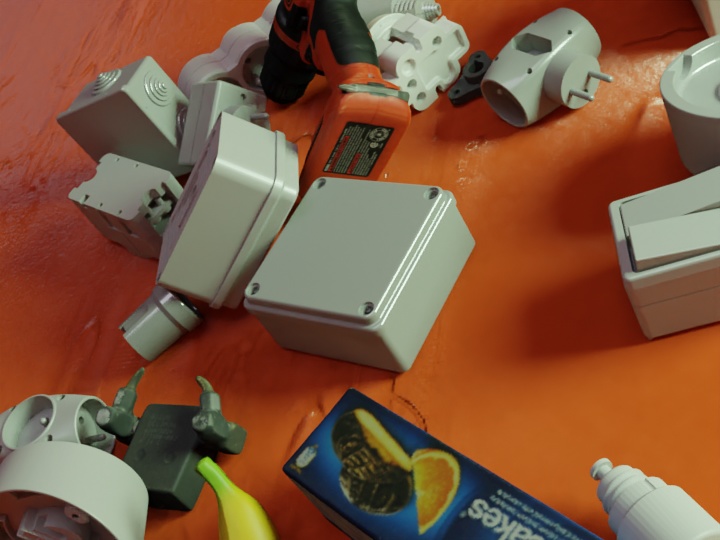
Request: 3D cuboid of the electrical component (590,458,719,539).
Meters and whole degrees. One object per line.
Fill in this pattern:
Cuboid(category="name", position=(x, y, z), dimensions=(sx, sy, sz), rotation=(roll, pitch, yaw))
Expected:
Cuboid(category="electrical component", position=(0.136, 0.116, 0.500), dimensions=(0.040, 0.040, 0.078), rotation=(-38, 41, -5))

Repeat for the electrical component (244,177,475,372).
Cuboid(category="electrical component", position=(0.000, 0.000, 0.680), dimensions=(0.109, 0.056, 0.108), rotation=(8, 56, 37))

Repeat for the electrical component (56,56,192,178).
Cuboid(category="electrical component", position=(-0.179, -0.117, 0.869), dimensions=(0.100, 0.099, 0.048), rotation=(-13, 40, 37))

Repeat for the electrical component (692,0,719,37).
Cuboid(category="electrical component", position=(0.268, -0.220, 0.718), dimensions=(0.109, 0.056, 0.108), rotation=(-19, 44, 16))

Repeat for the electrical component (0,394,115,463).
Cuboid(category="electrical component", position=(-0.208, 0.125, 0.702), dimensions=(0.077, 0.044, 0.079), rotation=(-14, 46, 21))

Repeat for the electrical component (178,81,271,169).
Cuboid(category="electrical component", position=(-0.094, -0.107, 0.818), dimensions=(0.077, 0.047, 0.065), rotation=(6, 85, 49))

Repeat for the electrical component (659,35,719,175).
Cuboid(category="electrical component", position=(0.230, -0.089, 0.611), dimensions=(0.108, 0.060, 0.108), rotation=(-15, 33, 10))

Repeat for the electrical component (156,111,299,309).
Cuboid(category="electrical component", position=(-0.089, -0.039, 0.727), dimensions=(0.113, 0.057, 0.078), rotation=(-59, 20, 29))

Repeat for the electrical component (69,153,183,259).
Cuboid(category="electrical component", position=(-0.171, -0.047, 0.831), dimensions=(0.089, 0.055, 0.050), rotation=(19, 63, 42))

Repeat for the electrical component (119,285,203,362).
Cuboid(category="electrical component", position=(-0.139, 0.036, 0.748), dimensions=(0.046, 0.040, 0.040), rotation=(-42, 42, 0))

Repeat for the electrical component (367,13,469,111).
Cuboid(category="electrical component", position=(0.034, -0.160, 0.808), dimensions=(0.078, 0.058, 0.057), rotation=(-44, 46, -10))

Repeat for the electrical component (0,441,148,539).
Cuboid(category="electrical component", position=(-0.171, 0.148, 0.621), dimensions=(0.099, 0.099, 0.064), rotation=(-17, 38, 18))

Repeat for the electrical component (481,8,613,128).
Cuboid(category="electrical component", position=(0.135, -0.133, 0.730), dimensions=(0.077, 0.043, 0.079), rotation=(-44, 43, -12))

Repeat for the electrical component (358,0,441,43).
Cuboid(category="electrical component", position=(0.026, -0.201, 0.861), dimensions=(0.081, 0.043, 0.043), rotation=(-4, 49, 28))

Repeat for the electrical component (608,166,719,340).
Cuboid(category="electrical component", position=(0.187, -0.014, 0.574), dimensions=(0.096, 0.061, 0.061), rotation=(-17, 44, 18))

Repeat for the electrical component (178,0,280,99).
Cuboid(category="electrical component", position=(-0.095, -0.185, 0.915), dimensions=(0.138, 0.052, 0.073), rotation=(-37, 42, -4))
